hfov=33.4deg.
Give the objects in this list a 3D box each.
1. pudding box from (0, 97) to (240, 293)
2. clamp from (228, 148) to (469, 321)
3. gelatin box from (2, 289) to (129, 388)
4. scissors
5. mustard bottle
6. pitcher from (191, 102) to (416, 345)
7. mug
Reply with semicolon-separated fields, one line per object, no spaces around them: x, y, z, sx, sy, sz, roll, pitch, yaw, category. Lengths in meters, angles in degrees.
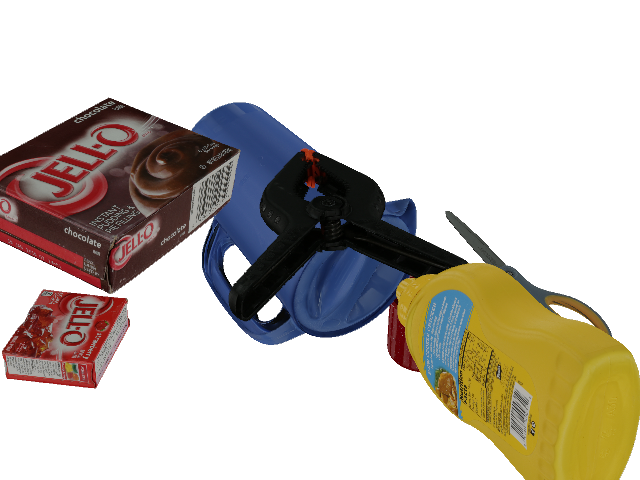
-0.109;-0.027;0.551;0.090;0.039;0.113;24;34;19;pudding box
0.017;-0.010;0.780;0.164;0.036;0.210;-2;31;-2;clamp
-0.199;0.076;0.843;0.073;0.030;0.089;6;32;7;gelatin box
0.155;0.047;0.920;0.096;0.016;0.202;-35;54;-29;scissors
0.101;0.067;0.627;0.058;0.096;0.192;-12;27;-25;mustard bottle
-0.039;-0.022;1.001;0.148;0.145;0.243;-11;39;-35;pitcher
0.124;0.097;1.175;0.093;0.081;0.117;-24;40;-35;mug
